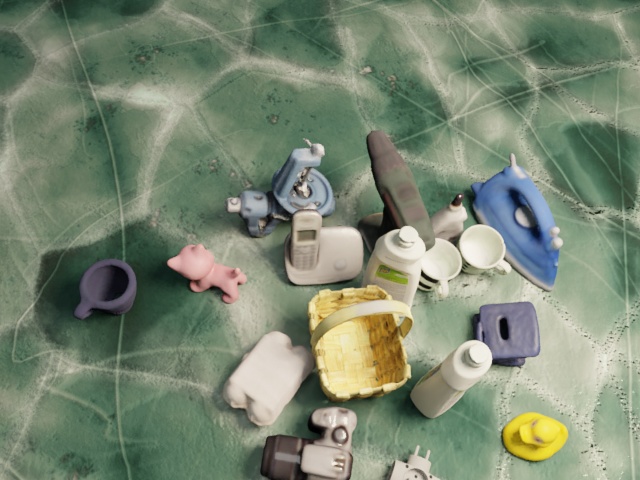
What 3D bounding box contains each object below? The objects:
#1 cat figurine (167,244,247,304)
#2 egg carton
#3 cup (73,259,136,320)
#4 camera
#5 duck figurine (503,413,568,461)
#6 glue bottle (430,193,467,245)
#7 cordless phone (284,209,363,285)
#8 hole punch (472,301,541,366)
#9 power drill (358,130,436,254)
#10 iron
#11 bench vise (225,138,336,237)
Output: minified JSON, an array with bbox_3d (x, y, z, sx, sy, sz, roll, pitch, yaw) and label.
[{"bbox_3d":[-0.198,0.050,1.012,0.127,0.118,0.067,15,62,3],"label":"cat figurine"},{"bbox_3d":[-0.086,0.228,0.956,0.107,0.069,0.150,33,64,12],"label":"egg carton"},{"bbox_3d":[-0.363,0.101,0.981,0.091,0.095,0.118,34,64,12],"label":"cup"},{"bbox_3d":[-0.018,0.328,0.892,0.137,0.101,0.143,10,62,0],"label":"camera"},{"bbox_3d":[0.364,0.319,0.944,0.104,0.086,0.077,-3,62,-7],"label":"duck figurine"},{"bbox_3d":[0.239,-0.038,1.071,0.078,0.173,0.037,-7,63,-9],"label":"glue bottle"},{"bbox_3d":[0.009,0.004,1.019,0.147,0.185,0.094,-7,63,-9],"label":"cordless phone"},{"bbox_3d":[0.329,0.167,1.018,0.101,0.091,0.108,4,62,-3],"label":"hole punch"},{"bbox_3d":[0.128,-0.058,1.050,0.076,0.208,0.229,-19,66,-15],"label":"power drill"},{"bbox_3d":[0.404,-0.038,1.106,0.119,0.141,0.258,-20,66,-15],"label":"iron"},{"bbox_3d":[-0.062,-0.084,1.039,0.208,0.220,0.121,-28,68,-19],"label":"bench vise"}]
